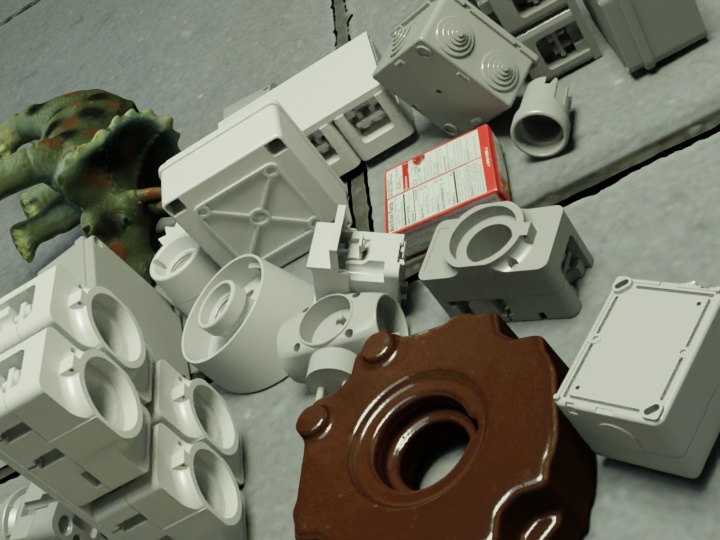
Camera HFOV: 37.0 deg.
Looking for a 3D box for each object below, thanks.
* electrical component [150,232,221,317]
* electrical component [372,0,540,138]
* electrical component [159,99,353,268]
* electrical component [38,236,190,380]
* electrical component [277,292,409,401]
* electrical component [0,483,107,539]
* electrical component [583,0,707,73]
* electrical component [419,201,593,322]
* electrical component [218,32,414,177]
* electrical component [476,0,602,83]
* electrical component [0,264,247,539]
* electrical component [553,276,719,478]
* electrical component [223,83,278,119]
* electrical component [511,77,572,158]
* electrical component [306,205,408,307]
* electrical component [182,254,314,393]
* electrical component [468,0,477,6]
[{"bbox_3d":[-0.134,0.003,0.857,0.055,0.047,0.055,-24,39,21],"label":"electrical component"},{"bbox_3d":[0.067,-0.147,0.787,0.048,0.100,0.100,-62,16,-20],"label":"electrical component"},{"bbox_3d":[-0.079,-0.057,0.821,0.109,0.108,0.056,-29,40,14],"label":"electrical component"},{"bbox_3d":[-0.185,0.046,0.804,0.056,0.108,0.108,-36,36,10],"label":"electrical component"},{"bbox_3d":[-0.014,0.058,0.696,0.077,0.044,0.079,-17,41,28],"label":"electrical component"},{"bbox_3d":[-0.210,0.173,0.735,0.057,0.058,0.078,-16,42,25],"label":"electrical component"},{"bbox_3d":[0.191,-0.202,0.765,0.057,0.078,0.113,-27,38,12],"label":"electrical component"},{"bbox_3d":[0.088,-0.005,0.664,0.089,0.055,0.050,-6,47,37],"label":"electrical component"},{"bbox_3d":[-0.036,-0.114,0.884,0.150,0.061,0.089,-29,37,14],"label":"electrical component"},{"bbox_3d":[0.112,-0.220,0.792,0.062,0.150,0.089,-27,38,16],"label":"electrical component"},{"bbox_3d":[-0.140,0.095,0.647,0.060,0.186,0.105,-29,37,14],"label":"electrical component"},{"bbox_3d":[0.154,0.049,0.544,0.062,0.061,0.096,7,56,47],"label":"electrical component"},{"bbox_3d":[-0.077,-0.144,0.967,0.081,0.043,0.043,-23,39,20],"label":"electrical component"},{"bbox_3d":[0.129,-0.108,0.753,0.040,0.040,0.046,-13,38,31],"label":"electrical component"},{"bbox_3d":[0.000,0.000,0.723,0.064,0.081,0.042,3,49,7],"label":"electrical component"},{"bbox_3d":[-0.080,0.039,0.778,0.099,0.064,0.099,-35,35,29],"label":"electrical component"},{"bbox_3d":[0.091,-0.256,0.921,0.042,0.063,0.081,-27,37,18],"label":"electrical component"}]
